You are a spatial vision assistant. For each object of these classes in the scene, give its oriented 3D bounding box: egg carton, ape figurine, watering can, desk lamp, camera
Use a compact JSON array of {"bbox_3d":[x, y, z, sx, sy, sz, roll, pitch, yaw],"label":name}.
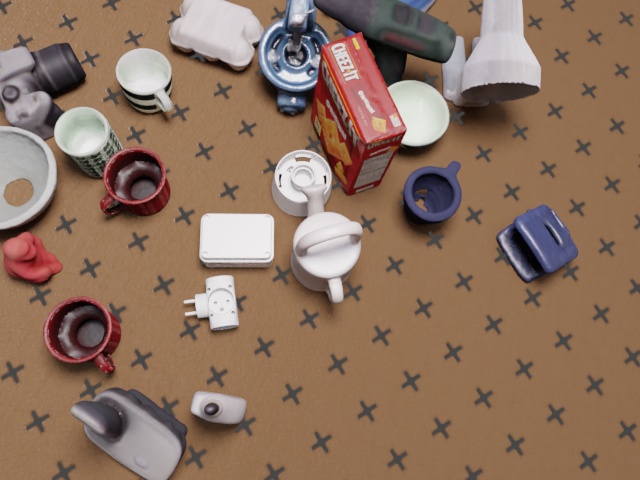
[{"bbox_3d":[-0.177,-0.359,0.989,0.150,0.069,0.107,18,74,0],"label":"egg carton"},{"bbox_3d":[-0.437,0.023,0.851,0.076,0.092,0.078,-7,76,-7],"label":"ape figurine"},{"bbox_3d":[0.006,0.004,0.842,0.101,0.194,0.173,-33,80,-12],"label":"watering can"},{"bbox_3d":[0.273,-0.299,0.937,0.118,0.213,0.203,1,75,-5],"label":"desk lamp"},{"bbox_3d":[-0.450,-0.256,0.920,0.137,0.101,0.143,-28,79,-12],"label":"camera"}]

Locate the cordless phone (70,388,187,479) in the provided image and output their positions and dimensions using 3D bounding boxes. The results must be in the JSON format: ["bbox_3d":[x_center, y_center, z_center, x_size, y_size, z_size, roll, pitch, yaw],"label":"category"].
[{"bbox_3d":[-0.255,0.260,0.755,0.147,0.185,0.094,30,75,4],"label":"cordless phone"}]

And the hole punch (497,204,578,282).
[{"bbox_3d":[0.360,-0.002,0.929,0.101,0.091,0.108,-29,79,-12],"label":"hole punch"}]

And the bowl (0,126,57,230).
[{"bbox_3d":[-0.482,-0.086,0.885,0.167,0.074,0.167,1,75,-5],"label":"bowl"}]

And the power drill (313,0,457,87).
[{"bbox_3d":[0.093,-0.313,0.928,0.229,0.208,0.076,11,74,-2],"label":"power drill"}]

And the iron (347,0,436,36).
[{"bbox_3d":[0.139,-0.460,1.006,0.258,0.141,0.118,-31,80,-12],"label":"iron"}]

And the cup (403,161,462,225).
[{"bbox_3d":[0.180,-0.072,0.930,0.091,0.095,0.118,38,75,6],"label":"cup"}]

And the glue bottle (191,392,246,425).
[{"bbox_3d":[-0.143,0.228,0.780,0.078,0.173,0.037,12,74,-1],"label":"glue bottle"}]

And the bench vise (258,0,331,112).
[{"bbox_3d":[-0.046,-0.340,0.917,0.121,0.219,0.207,-11,76,-8],"label":"bench vise"}]
